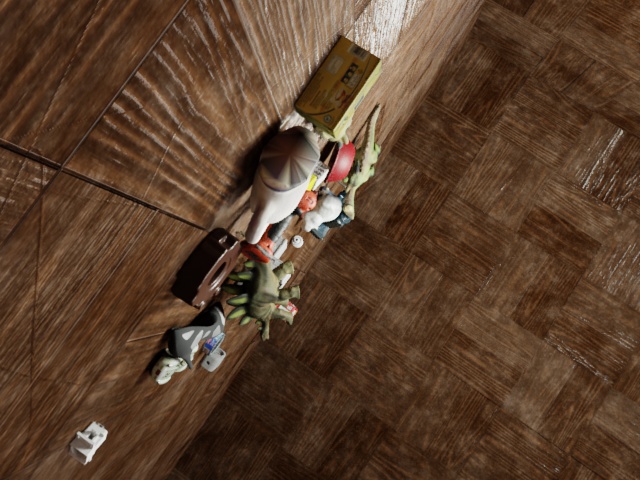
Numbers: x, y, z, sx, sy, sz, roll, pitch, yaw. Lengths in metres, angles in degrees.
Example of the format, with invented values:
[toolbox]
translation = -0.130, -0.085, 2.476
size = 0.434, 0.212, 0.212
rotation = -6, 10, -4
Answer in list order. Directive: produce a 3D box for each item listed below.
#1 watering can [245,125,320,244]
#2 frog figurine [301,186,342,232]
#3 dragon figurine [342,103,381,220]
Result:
[watering can]
translation = -0.062, -0.150, 1.048
size = 0.355, 0.104, 0.220
rotation = -65, -177, -31
[frog figurine]
translation = 0.006, -0.093, 1.845
size = 0.136, 0.122, 0.162
rotation = -26, -143, 62
[dragon figurine]
translation = 0.147, -0.270, 1.830
size = 0.247, 0.122, 0.403
rotation = -73, 175, -65
